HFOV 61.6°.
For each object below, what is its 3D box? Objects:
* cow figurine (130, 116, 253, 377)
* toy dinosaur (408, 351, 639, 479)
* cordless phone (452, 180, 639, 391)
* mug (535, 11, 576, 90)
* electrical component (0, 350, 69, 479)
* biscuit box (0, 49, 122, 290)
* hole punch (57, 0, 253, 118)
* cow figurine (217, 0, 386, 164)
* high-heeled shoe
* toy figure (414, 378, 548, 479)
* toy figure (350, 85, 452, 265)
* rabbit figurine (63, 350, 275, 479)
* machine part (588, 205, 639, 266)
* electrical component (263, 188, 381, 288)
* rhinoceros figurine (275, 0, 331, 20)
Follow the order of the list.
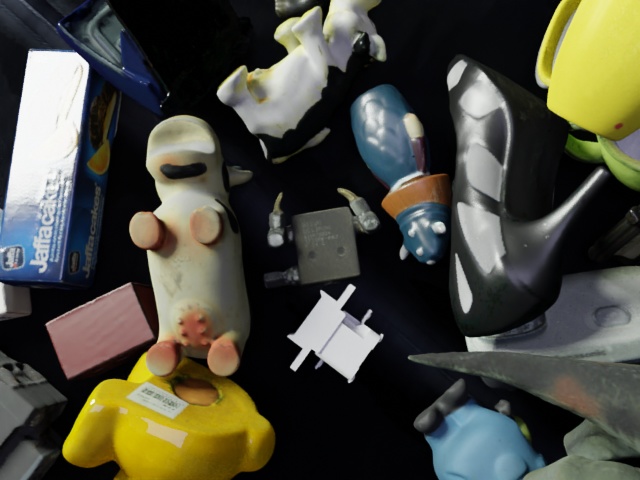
[{"bbox_3d":[-0.096,-0.002,0.431,0.086,0.127,0.194,-7,95,2],"label":"cow figurine"},{"bbox_3d":[0.265,0.146,0.320,0.404,0.131,0.192,33,123,-14],"label":"toy dinosaur"},{"bbox_3d":[0.181,0.019,0.420,0.147,0.088,0.184,-13,69,20],"label":"cordless phone"},{"bbox_3d":[0.254,-0.165,0.458,0.107,0.081,0.109,17,73,-5],"label":"mug"},{"bbox_3d":[-0.279,0.153,0.435,0.134,0.058,0.115,36,86,8],"label":"electrical component"},{"bbox_3d":[-0.223,-0.059,0.464,0.063,0.059,0.202,3,80,3],"label":"biscuit box"},{"bbox_3d":[-0.137,-0.175,0.454,0.092,0.115,0.142,-3,45,36],"label":"hole punch"},{"bbox_3d":[0.000,-0.145,0.461,0.167,0.068,0.098,-40,111,-1],"label":"cow figurine"},{"bbox_3d":[0.125,-0.046,0.424,0.086,0.249,0.145,20,121,-23],"label":"high-heeled shoe"},{"bbox_3d":[0.147,0.191,0.400,0.082,0.089,0.180,-45,71,15],"label":"toy figure"},{"bbox_3d":[0.074,-0.054,0.450,0.058,0.064,0.154,-20,80,-8],"label":"toy figure"},{"bbox_3d":[-0.110,0.190,0.409,0.162,0.122,0.173,24,97,-3],"label":"rabbit figurine"},{"bbox_3d":[0.295,-0.008,0.433,0.139,0.084,0.039,-4,55,-7],"label":"machine part"},{"bbox_3d":[0.001,-0.001,0.453,0.102,0.045,0.078,-3,79,2],"label":"electrical component"},{"bbox_3d":[-0.022,-0.248,0.427,0.112,0.190,0.073,0,84,21],"label":"rhinoceros figurine"}]
